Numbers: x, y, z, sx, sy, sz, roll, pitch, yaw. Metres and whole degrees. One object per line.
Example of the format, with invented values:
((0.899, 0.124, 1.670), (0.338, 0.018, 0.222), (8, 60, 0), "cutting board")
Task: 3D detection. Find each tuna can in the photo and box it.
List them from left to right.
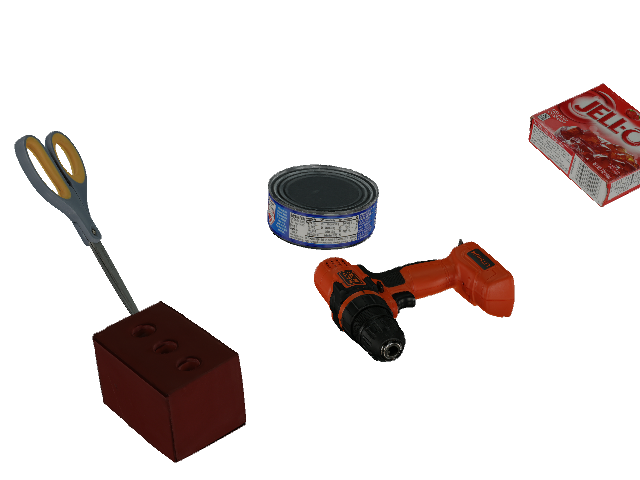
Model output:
((0.001, -0.026, 0.826), (0.086, 0.034, 0.086), (3, 28, -2), "tuna can")

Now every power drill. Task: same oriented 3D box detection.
((0.103, 0.059, 1.111), (0.187, 0.057, 0.184), (-8, 27, -17), "power drill")

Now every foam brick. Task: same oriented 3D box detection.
((-0.089, 0.081, 0.623), (0.052, 0.051, 0.078), (-26, 39, -36), "foam brick")

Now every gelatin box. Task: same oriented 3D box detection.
((0.213, -0.074, 0.804), (0.073, 0.030, 0.089), (-24, 52, -19), "gelatin box")

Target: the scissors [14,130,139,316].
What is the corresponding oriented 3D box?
((-0.217, -0.022, 1.007), (0.016, 0.201, 0.096), (-24, 26, 19), "scissors")
